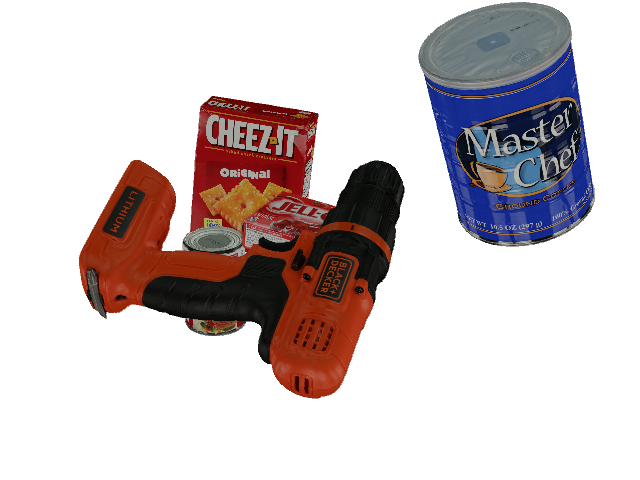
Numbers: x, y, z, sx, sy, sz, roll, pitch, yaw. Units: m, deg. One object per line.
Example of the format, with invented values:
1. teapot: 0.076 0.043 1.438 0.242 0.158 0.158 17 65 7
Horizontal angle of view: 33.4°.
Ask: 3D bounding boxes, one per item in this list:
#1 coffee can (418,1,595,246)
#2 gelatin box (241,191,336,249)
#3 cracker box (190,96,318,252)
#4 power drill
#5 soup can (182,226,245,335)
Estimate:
1. coffee can: 0.134 -0.082 0.756 0.103 0.140 0.103 -13 36 9
2. gelatin box: -0.013 -0.009 0.925 0.089 0.030 0.073 18 30 22
3. cracker box: -0.100 -0.089 1.558 0.164 0.214 0.072 10 22 7
4. power drill: -0.048 0.003 0.701 0.188 0.184 0.057 12 -39 12
5. soup can: -0.116 0.043 1.166 0.068 0.102 0.068 1 25 -1
